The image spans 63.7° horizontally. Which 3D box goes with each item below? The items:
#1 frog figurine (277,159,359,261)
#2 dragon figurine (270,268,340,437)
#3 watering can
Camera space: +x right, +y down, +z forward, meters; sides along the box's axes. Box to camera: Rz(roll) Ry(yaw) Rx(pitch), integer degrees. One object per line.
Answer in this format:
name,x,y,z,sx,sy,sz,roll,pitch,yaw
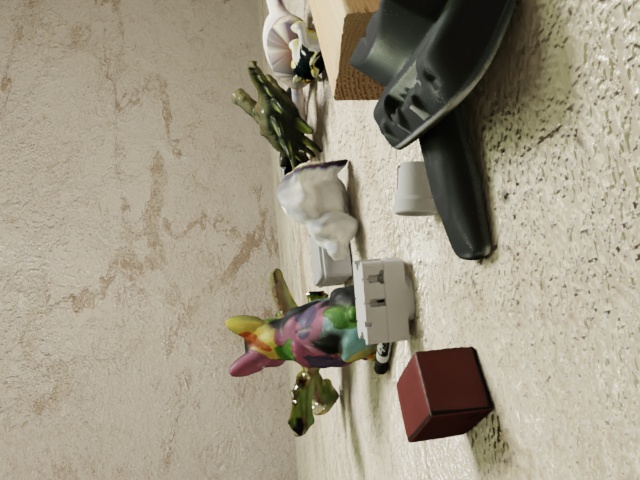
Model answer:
frog figurine,0.003,-0.042,0.831,0.138,0.122,0.160,-7,-97,-66
dragon figurine,-0.030,0.231,0.952,0.403,0.122,0.248,58,-155,-60
watering can,-0.065,-0.404,1.191,0.229,0.104,0.341,-110,4,-60
